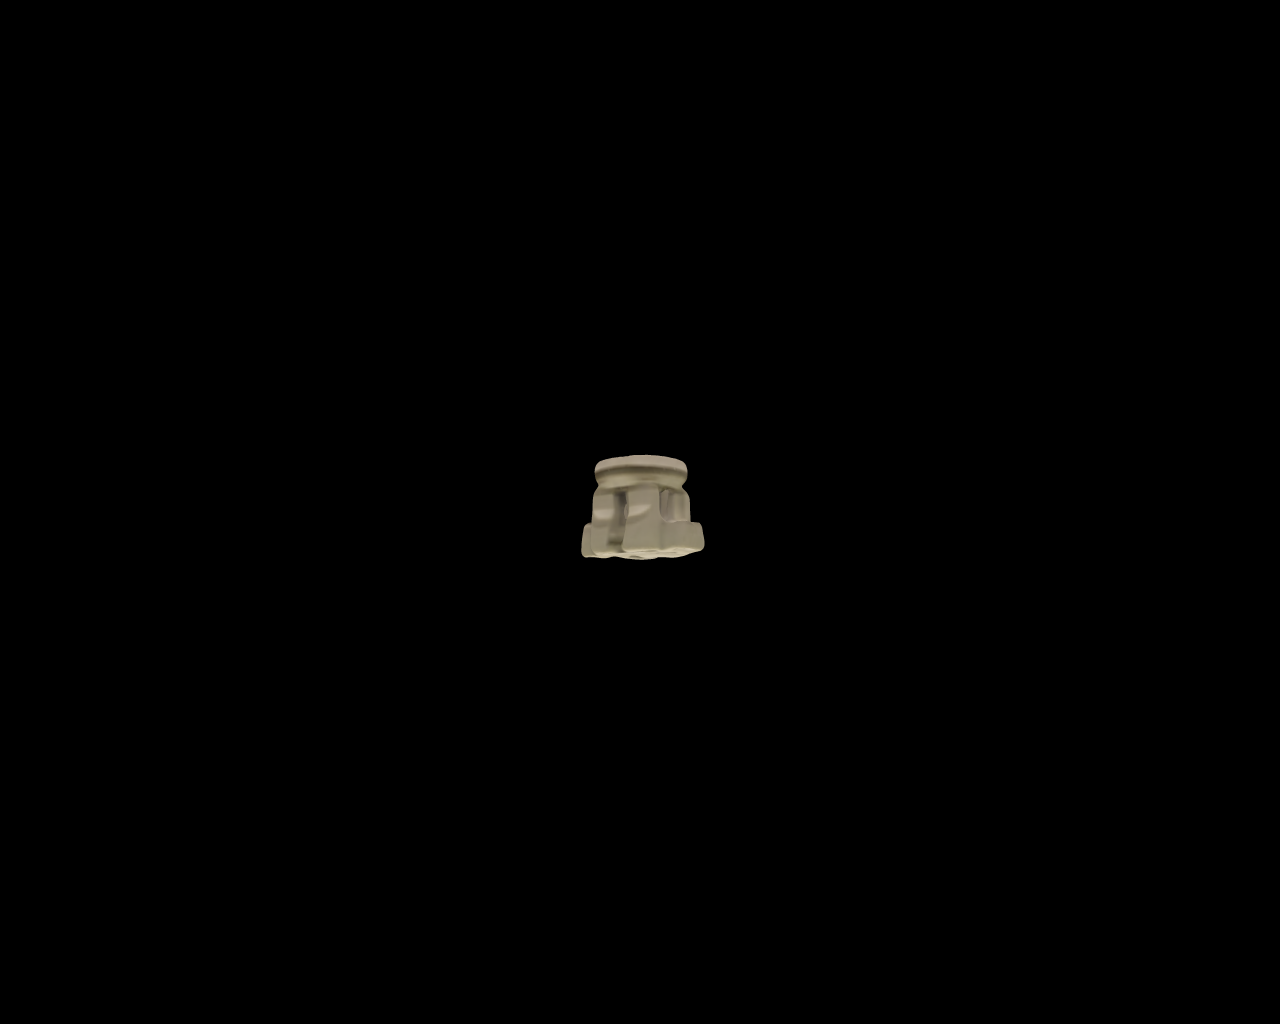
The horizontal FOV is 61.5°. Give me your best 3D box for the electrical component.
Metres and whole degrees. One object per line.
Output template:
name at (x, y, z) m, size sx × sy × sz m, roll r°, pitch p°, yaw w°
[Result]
electrical component at (0.001, -0.003, 0.650) m, size 0.078 × 0.057 × 0.058 m, roll -5°, pitch -9°, yaw 36°
